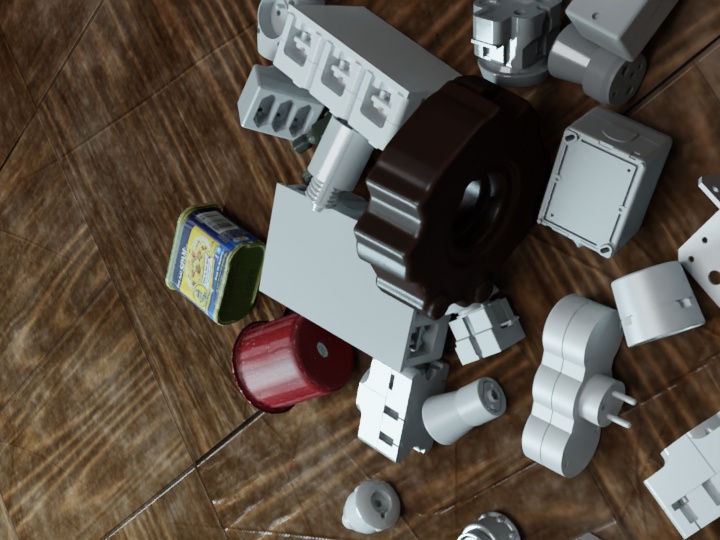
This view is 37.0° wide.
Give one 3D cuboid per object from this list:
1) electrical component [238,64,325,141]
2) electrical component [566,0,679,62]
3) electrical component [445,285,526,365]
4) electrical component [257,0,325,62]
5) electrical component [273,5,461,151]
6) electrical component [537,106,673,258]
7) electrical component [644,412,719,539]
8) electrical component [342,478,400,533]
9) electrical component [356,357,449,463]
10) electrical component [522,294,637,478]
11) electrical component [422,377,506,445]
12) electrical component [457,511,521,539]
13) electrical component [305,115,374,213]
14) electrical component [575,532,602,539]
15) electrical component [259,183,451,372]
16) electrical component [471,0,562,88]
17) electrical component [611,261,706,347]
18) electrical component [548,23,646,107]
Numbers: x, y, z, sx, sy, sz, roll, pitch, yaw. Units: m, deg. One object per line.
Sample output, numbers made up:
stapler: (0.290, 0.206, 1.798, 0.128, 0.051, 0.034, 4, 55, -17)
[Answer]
electrical component: (-0.076, -0.164, 0.999, 0.047, 0.066, 0.076, -60, 29, 35)
electrical component: (0.176, -0.194, 0.705, 0.047, 0.076, 0.083, 39, 96, 33)
electrical component: (0.098, 0.041, 0.877, 0.066, 0.048, 0.055, -26, 87, 45)
electrical component: (-0.051, -0.221, 0.971, 0.079, 0.044, 0.077, 39, 124, 33)
electrical component: (0.010, -0.157, 0.890, 0.150, 0.089, 0.061, 42, 125, 31)
electrical component: (0.173, -0.059, 0.764, 0.062, 0.061, 0.096, 30, 131, 23)
electrical component: (0.247, 0.135, 0.743, 0.055, 0.050, 0.089, 57, 131, 20)
electrical component: (0.005, 0.227, 1.012, 0.062, 0.048, 0.048, -44, 68, 49)
electrical component: (0.035, 0.115, 0.952, 0.056, 0.050, 0.089, 28, 117, 38)
electrical component: (0.174, 0.094, 0.807, 0.074, 0.052, 0.138, 24, 114, 40)
electrical component: (0.090, 0.116, 0.905, 0.065, 0.044, 0.044, -33, 75, 39)
electrical component: (0.101, 0.233, 0.902, 0.048, 0.062, 0.048, 12, 107, 43)
electrical component: (-0.021, -0.086, 0.908, 0.043, 0.043, 0.081, 40, 113, 33)
electrical component: (0.167, 0.252, 0.829, 0.047, 0.077, 0.065, 27, 117, 39)
electrical component: (0.000, 0.000, 0.952, 0.186, 0.060, 0.105, 27, 114, 39)
electrical component: (0.116, -0.172, 0.797, 0.058, 0.078, 0.057, 27, 136, 36)
electrical component: (0.208, 0.023, 0.757, 0.055, 0.055, 0.047, -27, 76, 45)
electrical component: (0.169, -0.146, 0.765, 0.055, 0.045, 0.045, 38, 124, 33)
